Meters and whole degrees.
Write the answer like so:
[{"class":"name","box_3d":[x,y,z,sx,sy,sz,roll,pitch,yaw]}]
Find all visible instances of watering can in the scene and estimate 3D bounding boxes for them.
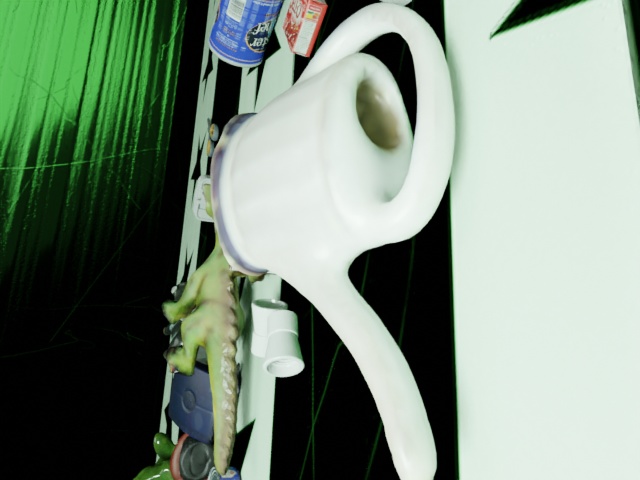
[{"class":"watering can","box_3d":[0.001,-0.020,0.389,0.222,0.103,0.354,-17,60,44]}]

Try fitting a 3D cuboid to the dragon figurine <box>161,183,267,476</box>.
[{"class":"dragon figurine","box_3d":[-0.124,0.077,0.729,0.238,0.122,0.419,-56,41,32]}]
